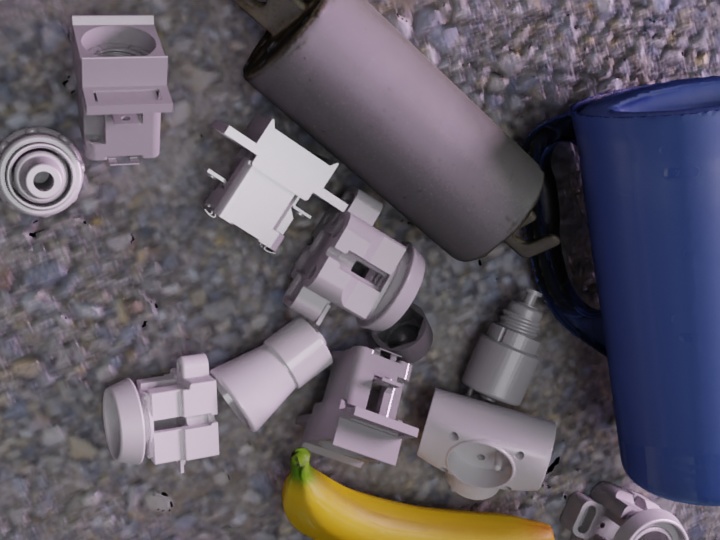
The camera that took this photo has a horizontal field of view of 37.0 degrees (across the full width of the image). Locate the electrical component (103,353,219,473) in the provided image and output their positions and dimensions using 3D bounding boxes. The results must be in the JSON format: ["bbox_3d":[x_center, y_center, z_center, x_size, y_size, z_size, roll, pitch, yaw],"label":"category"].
[{"bbox_3d":[-0.113,0.083,0.606,0.055,0.048,0.066,-6,102,-26],"label":"electrical component"}]

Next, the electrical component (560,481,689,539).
[{"bbox_3d":[0.183,0.181,0.721,0.078,0.057,0.058,24,91,-22],"label":"electrical component"}]

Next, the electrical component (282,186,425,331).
[{"bbox_3d":[0.000,0.000,0.624,0.057,0.058,0.078,31,89,-19],"label":"electrical component"}]

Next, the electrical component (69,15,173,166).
[{"bbox_3d":[-0.124,-0.093,0.555,0.042,0.081,0.063,-5,130,-18],"label":"electrical component"}]

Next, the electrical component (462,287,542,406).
[{"bbox_3d":[0.094,0.049,0.675,0.040,0.040,0.078,22,92,-22],"label":"electrical component"}]

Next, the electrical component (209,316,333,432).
[{"bbox_3d":[-0.049,0.058,0.627,0.065,0.044,0.044,-36,109,-15],"label":"electrical component"}]

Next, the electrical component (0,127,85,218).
[{"bbox_3d":[-0.165,-0.048,0.554,0.048,0.062,0.048,-4,101,-19],"label":"electrical component"}]

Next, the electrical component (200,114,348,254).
[{"bbox_3d":[-0.052,-0.048,0.605,0.081,0.042,0.063,32,92,-21],"label":"electrical component"}]

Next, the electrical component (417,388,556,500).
[{"bbox_3d":[0.075,0.117,0.673,0.077,0.044,0.079,16,132,5],"label":"electrical component"}]

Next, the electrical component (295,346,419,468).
[{"bbox_3d":[0.000,0.080,0.633,0.042,0.081,0.063,24,69,-22],"label":"electrical component"}]
